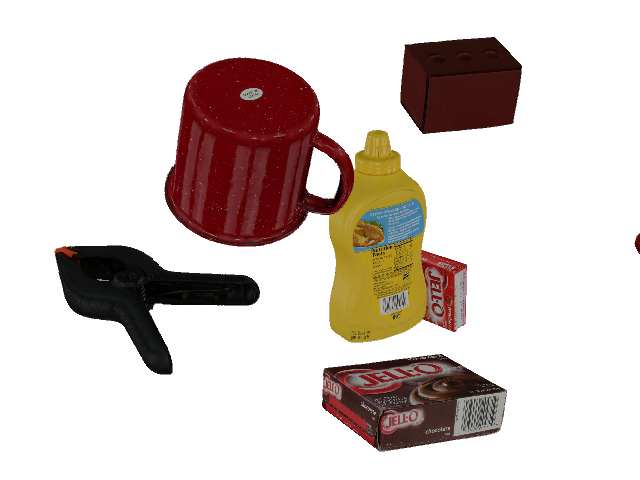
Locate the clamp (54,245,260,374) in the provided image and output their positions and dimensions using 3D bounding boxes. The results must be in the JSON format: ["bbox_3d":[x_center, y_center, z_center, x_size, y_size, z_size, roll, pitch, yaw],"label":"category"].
[{"bbox_3d":[-0.136,0.039,0.848,0.172,0.039,0.120,29,37,33],"label":"clamp"}]

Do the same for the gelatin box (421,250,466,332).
[{"bbox_3d":[0.148,0.063,1.355,0.073,0.089,0.030,21,36,38],"label":"gelatin box"}]

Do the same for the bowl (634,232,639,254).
[{"bbox_3d":[0.408,0.029,1.106,0.162,0.055,0.162,-3,22,1],"label":"bowl"}]

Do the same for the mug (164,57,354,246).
[{"bbox_3d":[-0.035,-0.052,0.650,0.117,0.082,0.093,22,45,9],"label":"mug"}]

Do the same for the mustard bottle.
[{"bbox_3d":[0.053,-0.007,0.976,0.096,0.192,0.058,-15,26,-28],"label":"mustard bottle"}]

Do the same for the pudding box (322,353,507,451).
[{"bbox_3d":[0.070,0.121,0.813,0.113,0.039,0.090,-1,14,-28],"label":"pudding box"}]

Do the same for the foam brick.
[{"bbox_3d":[0.107,-0.119,0.817,0.078,0.051,0.053,-8,37,-15],"label":"foam brick"}]
